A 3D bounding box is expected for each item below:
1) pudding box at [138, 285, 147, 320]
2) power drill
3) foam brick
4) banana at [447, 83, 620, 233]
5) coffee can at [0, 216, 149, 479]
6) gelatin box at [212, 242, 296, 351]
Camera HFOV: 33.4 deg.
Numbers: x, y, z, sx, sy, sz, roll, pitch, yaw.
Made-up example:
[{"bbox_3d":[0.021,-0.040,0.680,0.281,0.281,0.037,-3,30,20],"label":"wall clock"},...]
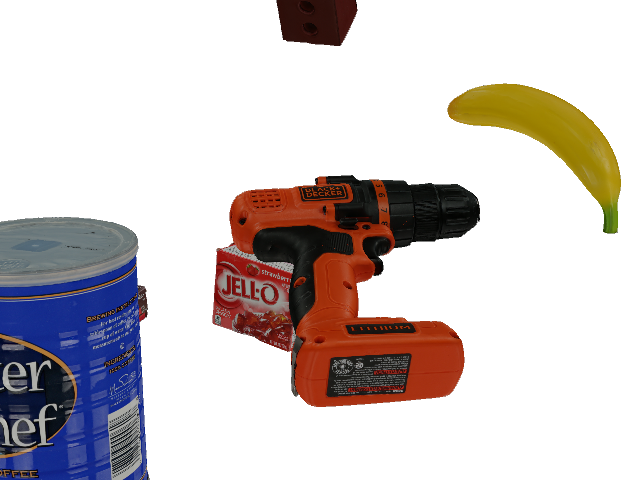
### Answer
[{"bbox_3d":[-0.240,0.070,1.049,0.114,0.039,0.090,4,19,20],"label":"pudding box"},{"bbox_3d":[0.037,0.025,0.723,0.184,0.057,0.188,-5,38,-8],"label":"power drill"},{"bbox_3d":[-0.004,-0.205,0.867,0.053,0.051,0.078,8,-38,16],"label":"foam brick"},{"bbox_3d":[0.175,-0.085,0.857,0.037,0.070,0.198,4,31,-42],"label":"banana"},{"bbox_3d":[-0.144,0.068,0.559,0.103,0.140,0.103,0,16,0],"label":"coffee can"},{"bbox_3d":[-0.053,0.049,0.942,0.089,0.073,0.030,17,23,30],"label":"gelatin box"}]
